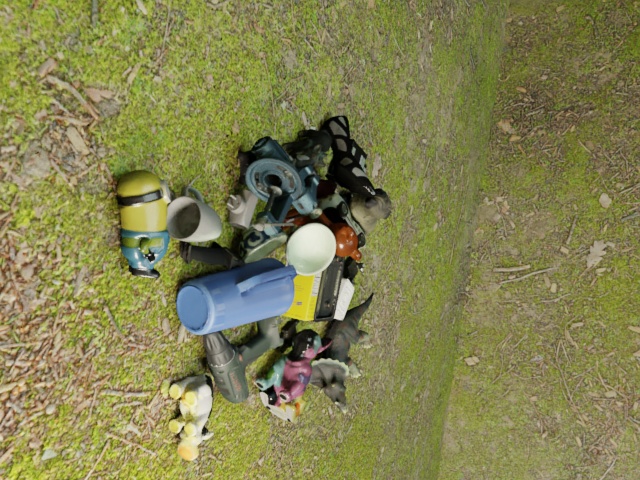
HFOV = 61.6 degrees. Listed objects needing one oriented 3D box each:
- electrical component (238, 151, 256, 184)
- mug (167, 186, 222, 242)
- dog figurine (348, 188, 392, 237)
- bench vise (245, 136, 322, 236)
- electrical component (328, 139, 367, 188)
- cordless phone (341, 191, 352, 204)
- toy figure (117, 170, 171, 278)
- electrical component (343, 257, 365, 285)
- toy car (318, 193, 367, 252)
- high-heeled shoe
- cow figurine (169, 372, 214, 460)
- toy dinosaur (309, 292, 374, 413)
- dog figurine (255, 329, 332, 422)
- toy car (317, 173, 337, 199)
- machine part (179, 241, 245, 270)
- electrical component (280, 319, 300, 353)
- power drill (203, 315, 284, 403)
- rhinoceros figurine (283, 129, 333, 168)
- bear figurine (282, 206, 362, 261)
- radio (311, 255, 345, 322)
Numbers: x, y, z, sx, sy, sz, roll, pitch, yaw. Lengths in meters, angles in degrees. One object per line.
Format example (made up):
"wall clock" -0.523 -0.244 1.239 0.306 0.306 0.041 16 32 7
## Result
"electrical component" -0.128 -0.168 1.198 0.119 0.048 0.074 -32 126 -54
"mug" -0.237 -0.043 1.026 0.107 0.081 0.109 32 42 -68
"dog figurine" 0.135 -0.061 1.457 0.121 0.191 0.172 -47 122 -12
"bench vise" -0.081 -0.089 1.120 0.241 0.129 0.223 -74 147 -45
"electrical component" 0.086 -0.214 1.554 0.134 0.058 0.115 40 66 -58
"cordless phone" 0.069 -0.067 1.567 0.184 0.089 0.146 -14 111 -47
"toy figure" -0.299 -0.027 0.908 0.089 0.082 0.180 -7 106 -62
"electrical component" 0.105 0.096 1.691 0.102 0.045 0.078 -44 136 -47
"toy car" 0.058 -0.039 1.423 0.201 0.074 0.056 56 29 -35
"high-heeled shoe" 0.088 -0.222 1.405 0.145 0.249 0.086 -41 164 -22
"cow figurine" -0.258 0.362 1.113 0.098 0.068 0.167 -23 119 -64
"toy dinosaur" 0.067 0.308 1.626 0.192 0.131 0.405 52 48 -53
"dog figurine" -0.055 0.334 1.392 0.219 0.109 0.191 -48 144 -35
"toy car" -0.017 -0.135 1.400 0.202 0.053 0.089 -8 120 -61
"machine part" -0.220 0.029 1.079 0.138 0.084 0.039 11 113 -52
"electrical component" -0.081 0.253 1.434 0.094 0.021 0.063 -46 137 -46
"power drill" -0.170 0.239 1.215 0.207 0.086 0.231 -47 138 -50
"rhinoceros figurine" -0.029 -0.204 1.301 0.190 0.112 0.073 -57 146 -49
"bear figurine" 0.001 -0.007 1.291 0.132 0.196 0.120 -35 137 -14
"radio" 0.003 0.109 1.487 0.131 0.073 0.229 20 81 -60
